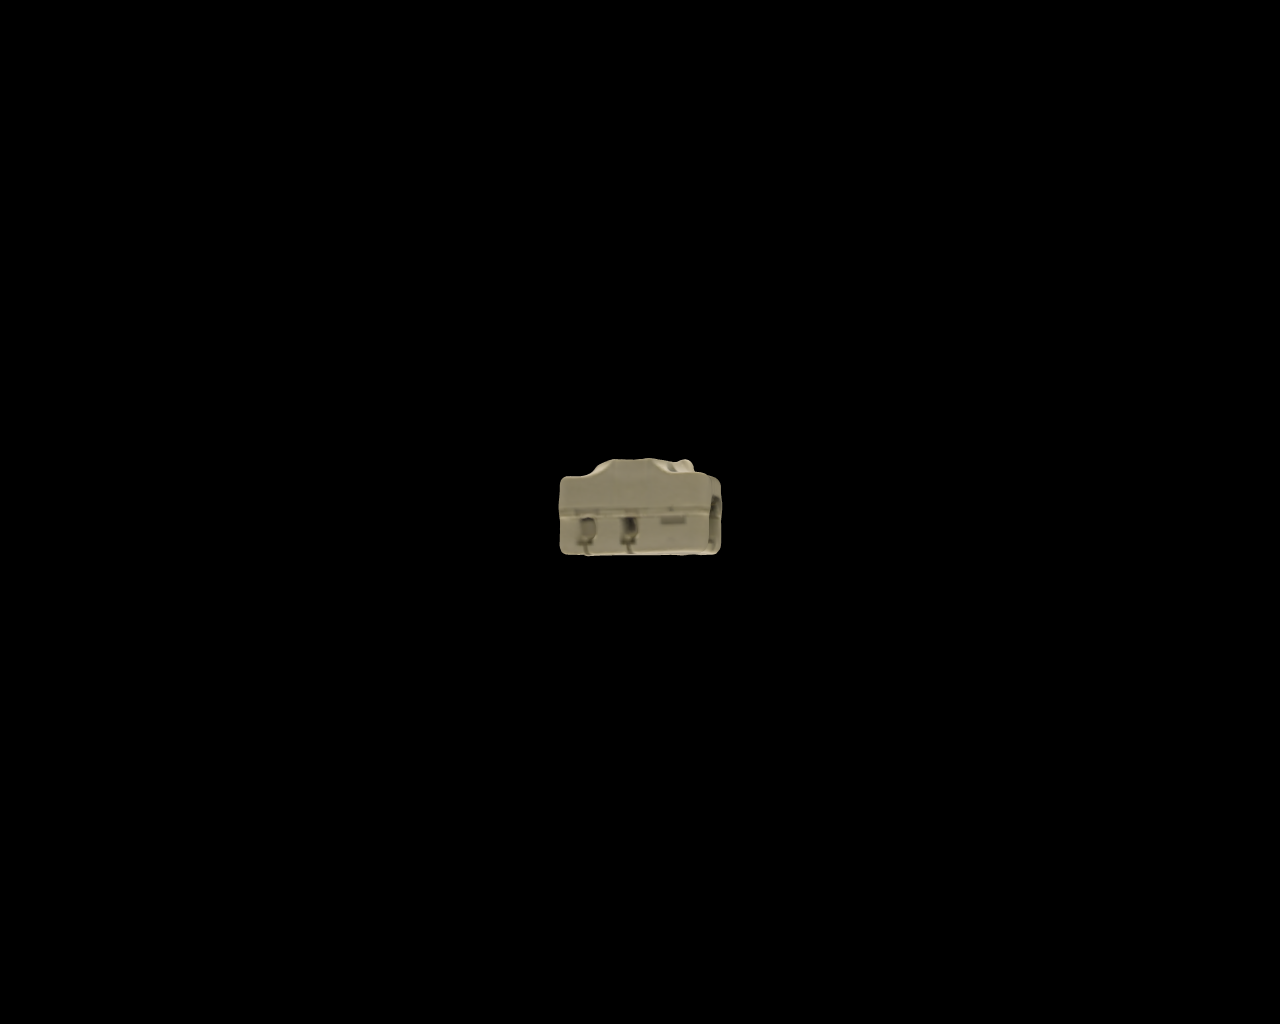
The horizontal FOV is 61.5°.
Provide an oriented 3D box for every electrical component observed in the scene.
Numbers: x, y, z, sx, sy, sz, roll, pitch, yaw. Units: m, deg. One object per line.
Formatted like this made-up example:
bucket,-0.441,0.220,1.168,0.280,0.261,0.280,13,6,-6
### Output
electrical component,0.001,-0.003,0.650,0.089,0.055,0.050,-1,-4,15
